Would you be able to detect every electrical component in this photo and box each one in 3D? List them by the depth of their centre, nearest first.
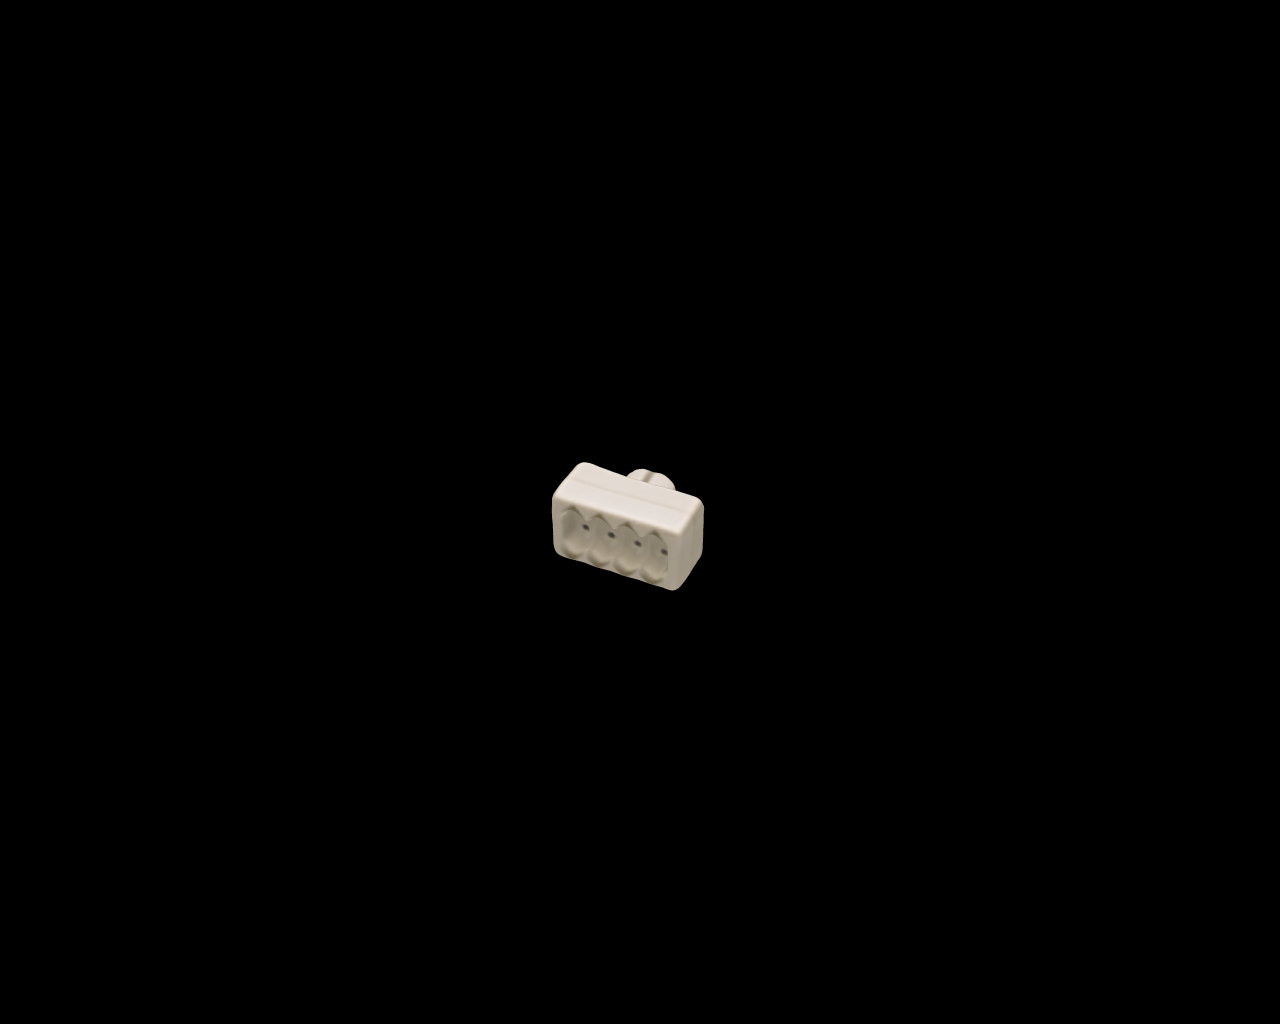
[{"bbox_3d":[0.001,-0.003,0.650,0.083,0.047,0.076,18,44,19],"label":"electrical component"}]
